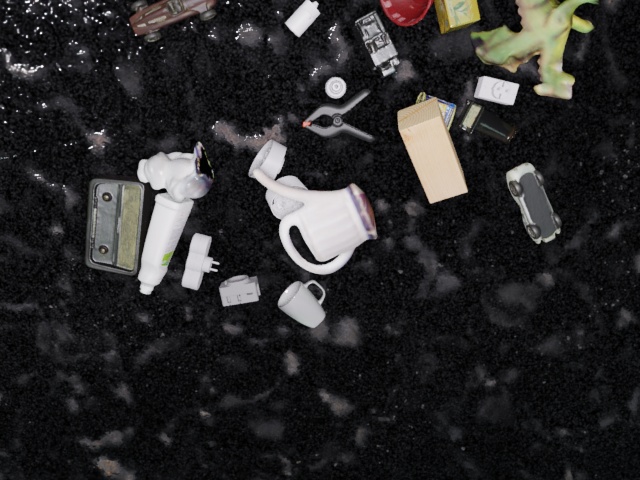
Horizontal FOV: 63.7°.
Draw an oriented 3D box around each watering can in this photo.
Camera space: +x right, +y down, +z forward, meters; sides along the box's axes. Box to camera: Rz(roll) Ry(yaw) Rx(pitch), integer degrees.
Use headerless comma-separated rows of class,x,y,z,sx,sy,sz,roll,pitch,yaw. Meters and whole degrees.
watering can,0.004,-0.059,1.175,0.224,0.106,0.340,-26,127,1

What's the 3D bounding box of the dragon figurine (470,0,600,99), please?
dragon figurine,0.445,-0.490,1.127,0.241,0.123,0.410,-37,90,16

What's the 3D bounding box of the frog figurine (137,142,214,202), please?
frog figurine,-0.331,-0.146,1.180,0.159,0.120,0.140,-18,61,7
